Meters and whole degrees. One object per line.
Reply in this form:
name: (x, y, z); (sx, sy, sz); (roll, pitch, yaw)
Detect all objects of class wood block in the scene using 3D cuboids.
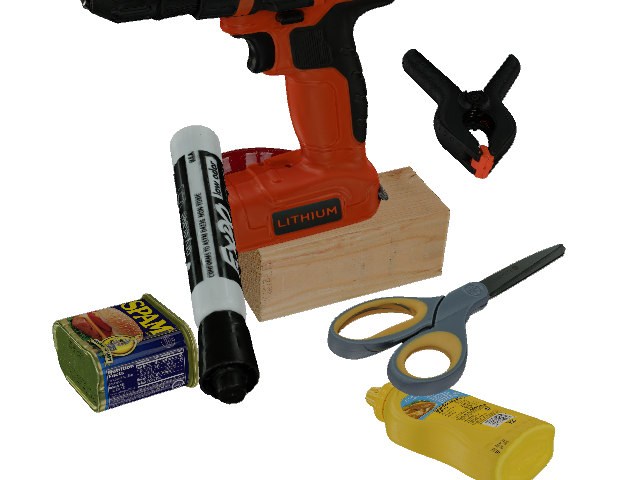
wood block: (0.017, 0.002, 1.097); (0.205, 0.090, 0.091); (-13, 39, -21)

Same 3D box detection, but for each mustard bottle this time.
mustard bottle: (0.120, 0.177, 1.026); (0.192, 0.058, 0.096); (16, 23, 41)

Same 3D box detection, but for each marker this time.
marker: (-0.037, 0.005, 0.364); (0.020, 0.020, 0.121); (0, 44, -14)

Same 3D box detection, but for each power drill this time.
power drill: (-0.032, -0.086, 0.578); (0.184, 0.188, 0.057); (-13, 38, -18)

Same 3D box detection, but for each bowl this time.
bowl: (-0.063, -0.059, 1.293); (0.162, 0.055, 0.162); (4, 26, -2)

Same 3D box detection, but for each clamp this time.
clamp: (0.137, -0.131, 1.039); (0.120, 0.039, 0.171); (4, 45, 4)

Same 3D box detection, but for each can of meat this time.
can of meat: (-0.158, 0.090, 0.858); (0.083, 0.057, 0.102); (-14, 25, -30)

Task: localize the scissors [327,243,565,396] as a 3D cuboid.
scissors: (0.103, 0.050, 0.692); (0.201, 0.016, 0.096); (-13, 38, -21)
